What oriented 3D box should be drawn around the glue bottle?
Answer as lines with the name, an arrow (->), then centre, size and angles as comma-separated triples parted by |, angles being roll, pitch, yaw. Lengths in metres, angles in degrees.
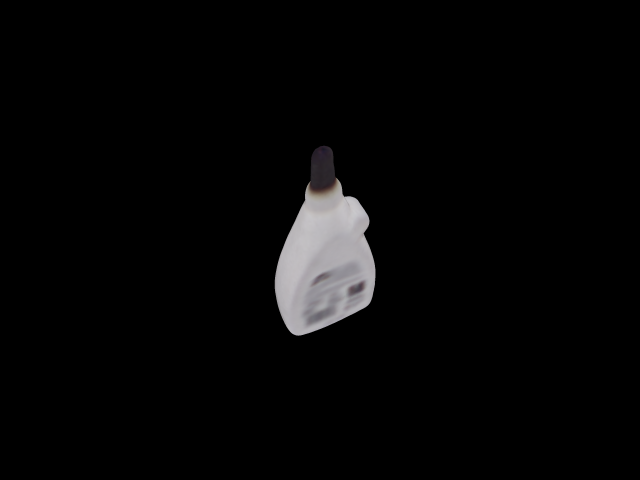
glue bottle -> 0.004, 0.001, 0.400 | 0.078, 0.173, 0.037 | -21, 54, -15
